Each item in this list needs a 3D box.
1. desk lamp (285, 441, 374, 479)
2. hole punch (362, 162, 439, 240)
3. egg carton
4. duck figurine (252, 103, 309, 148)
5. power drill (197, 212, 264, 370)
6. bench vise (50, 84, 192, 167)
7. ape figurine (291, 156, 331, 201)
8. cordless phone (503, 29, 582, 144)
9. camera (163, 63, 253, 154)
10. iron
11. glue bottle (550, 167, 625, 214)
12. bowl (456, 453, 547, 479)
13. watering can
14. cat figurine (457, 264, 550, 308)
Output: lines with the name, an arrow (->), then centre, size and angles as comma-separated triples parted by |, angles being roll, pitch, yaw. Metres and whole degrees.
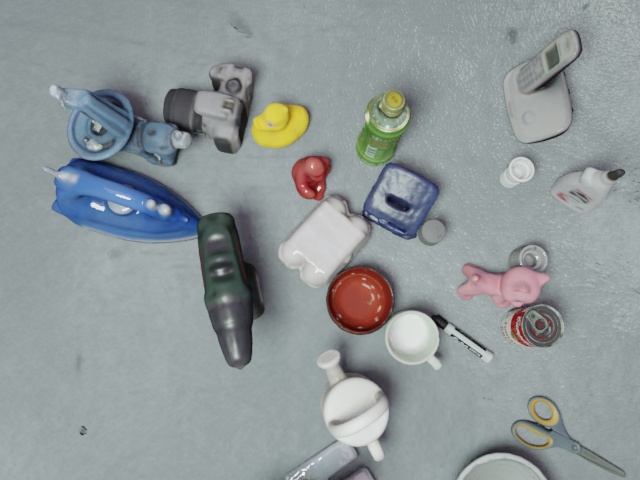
desk lamp -> -0.015, 0.394, 0.829 | 0.203, 0.213, 0.118 | -33, 83, -7
hole punch -> 0.136, -0.064, 0.973 | 0.108, 0.091, 0.101 | 28, 81, 2
egg carton -> 0.009, 0.003, 0.967 | 0.107, 0.069, 0.150 | 41, 81, 4
duck figurine -> -0.070, -0.209, 0.990 | 0.104, 0.086, 0.077 | -21, 82, -6
power drill -> -0.133, 0.079, 0.878 | 0.075, 0.208, 0.229 | -13, 81, -4
bench vise -> -0.317, -0.195, 0.909 | 0.207, 0.219, 0.121 | -8, 81, -4
ape figurine -> -0.012, -0.114, 0.974 | 0.078, 0.092, 0.076 | -43, 85, -8
cordless phone -> 0.389, -0.255, 0.968 | 0.094, 0.185, 0.147 | -11, 81, -4
camera -> -0.192, -0.237, 0.982 | 0.137, 0.101, 0.143 | 11, 80, 0
iron -> -0.311, -0.064, 0.928 | 0.258, 0.141, 0.119 | 16, 80, 0
glue bottle -> 0.452, -0.091, 0.950 | 0.078, 0.173, 0.037 | 32, 81, 3
bowl -> 0.279, 0.418, 0.909 | 0.167, 0.074, 0.167 | 0, 81, -2
watering can -> 0.048, 0.252, 0.865 | 0.173, 0.194, 0.101 | 40, 81, 4
cat figurine -> 0.304, 0.073, 0.944 | 0.128, 0.117, 0.067 | 10, 80, -1
